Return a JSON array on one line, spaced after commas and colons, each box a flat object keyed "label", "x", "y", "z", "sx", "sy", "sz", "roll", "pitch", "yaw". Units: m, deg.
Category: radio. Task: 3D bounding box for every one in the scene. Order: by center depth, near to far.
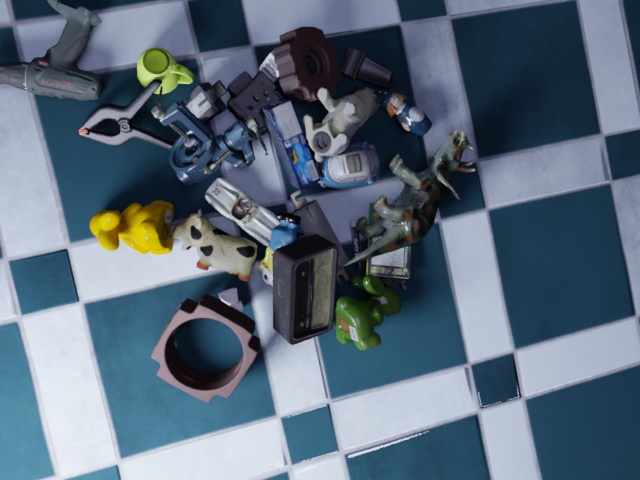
[{"label": "radio", "x": -0.035, "y": 0.112, "z": 1.195, "sx": 0.131, "sy": 0.073, "sz": 0.229, "roll": -17, "pitch": 122, "yaw": -34}]

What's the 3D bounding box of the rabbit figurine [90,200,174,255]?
[{"label": "rabbit figurine", "x": -0.418, "y": -0.022, "z": 1.158, "sx": 0.173, "sy": 0.162, "sz": 0.121, "roll": 7, "pitch": 102, "yaw": 7}]

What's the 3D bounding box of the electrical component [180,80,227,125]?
[{"label": "electrical component", "x": -0.248, "y": -0.312, "z": 1.194, "sx": 0.119, "sy": 0.048, "sz": 0.075, "roll": -35, "pitch": 96, "yaw": 28}]

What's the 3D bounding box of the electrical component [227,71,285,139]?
[{"label": "electrical component", "x": -0.149, "y": -0.317, "z": 1.238, "sx": 0.134, "sy": 0.058, "sz": 0.115, "roll": 44, "pitch": 81, "yaw": -9}]

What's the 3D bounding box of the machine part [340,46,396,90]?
[{"label": "machine part", "x": 0.119, "y": -0.409, "z": 1.297, "sx": 0.139, "sy": 0.039, "sz": 0.084, "roll": 25, "pitch": 81, "yaw": -9}]

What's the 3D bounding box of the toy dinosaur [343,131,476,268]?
[{"label": "toy dinosaur", "x": 0.217, "y": -0.072, "z": 1.268, "sx": 0.192, "sy": 0.131, "sz": 0.404, "roll": 29, "pitch": 83, "yaw": -7}]

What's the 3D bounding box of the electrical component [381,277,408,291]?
[{"label": "electrical component", "x": 0.179, "y": 0.089, "z": 1.322, "sx": 0.063, "sy": 0.021, "sz": 0.094, "roll": -28, "pitch": 96, "yaw": -9}]

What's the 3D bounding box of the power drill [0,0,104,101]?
[{"label": "power drill", "x": -0.572, "y": -0.408, "z": 1.146, "sx": 0.232, "sy": 0.086, "sz": 0.207, "roll": 16, "pitch": 84, "yaw": -12}]

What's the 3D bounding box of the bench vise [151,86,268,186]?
[{"label": "bench vise", "x": -0.250, "y": -0.219, "z": 1.148, "sx": 0.224, "sy": 0.240, "sz": 0.129, "roll": -25, "pitch": 54, "yaw": 18}]

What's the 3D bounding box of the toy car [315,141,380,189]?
[{"label": "toy car", "x": 0.073, "y": -0.176, "z": 1.259, "sx": 0.162, "sy": 0.103, "sz": 0.109, "roll": -9, "pitch": 92, "yaw": -12}]

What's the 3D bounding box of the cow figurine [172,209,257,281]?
[{"label": "cow figurine", "x": -0.236, "y": 0.008, "z": 1.212, "sx": 0.195, "sy": 0.085, "sz": 0.127, "roll": 18, "pitch": 88, "yaw": -12}]

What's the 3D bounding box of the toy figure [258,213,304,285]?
[{"label": "toy figure", "x": -0.077, "y": 0.028, "z": 1.222, "sx": 0.089, "sy": 0.082, "sz": 0.180, "roll": 2, "pitch": 108, "yaw": -34}]

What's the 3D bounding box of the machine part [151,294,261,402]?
[{"label": "machine part", "x": -0.249, "y": 0.237, "z": 1.190, "sx": 0.201, "sy": 0.087, "sz": 0.201, "roll": 31, "pitch": 100, "yaw": -6}]

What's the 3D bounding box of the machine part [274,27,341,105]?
[{"label": "machine part", "x": -0.024, "y": -0.395, "z": 1.219, "sx": 0.179, "sy": 0.056, "sz": 0.179, "roll": 5, "pitch": 83, "yaw": -45}]

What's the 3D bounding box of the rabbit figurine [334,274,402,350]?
[{"label": "rabbit figurine", "x": 0.115, "y": 0.157, "z": 1.278, "sx": 0.170, "sy": 0.121, "sz": 0.159, "roll": -25, "pitch": 99, "yaw": -31}]

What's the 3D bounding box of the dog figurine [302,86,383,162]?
[{"label": "dog figurine", "x": 0.062, "y": -0.268, "z": 1.244, "sx": 0.121, "sy": 0.190, "sz": 0.172, "roll": 44, "pitch": 120, "yaw": 15}]

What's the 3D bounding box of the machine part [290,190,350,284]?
[{"label": "machine part", "x": -0.003, "y": -0.004, "z": 1.259, "sx": 0.079, "sy": 0.079, "sz": 0.243, "roll": -31, "pitch": 96, "yaw": -9}]

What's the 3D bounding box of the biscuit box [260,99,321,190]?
[{"label": "biscuit box", "x": -0.065, "y": -0.215, "z": 1.219, "sx": 0.059, "sy": 0.063, "sz": 0.202, "roll": -29, "pitch": 116, "yaw": -15}]

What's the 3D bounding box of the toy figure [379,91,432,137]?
[{"label": "toy figure", "x": 0.202, "y": -0.314, "z": 1.305, "sx": 0.154, "sy": 0.058, "sz": 0.064, "roll": 37, "pitch": 43, "yaw": -8}]

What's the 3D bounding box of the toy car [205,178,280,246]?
[{"label": "toy car", "x": -0.171, "y": -0.063, "z": 1.237, "sx": 0.201, "sy": 0.056, "sz": 0.073, "roll": 37, "pitch": 84, "yaw": -8}]
